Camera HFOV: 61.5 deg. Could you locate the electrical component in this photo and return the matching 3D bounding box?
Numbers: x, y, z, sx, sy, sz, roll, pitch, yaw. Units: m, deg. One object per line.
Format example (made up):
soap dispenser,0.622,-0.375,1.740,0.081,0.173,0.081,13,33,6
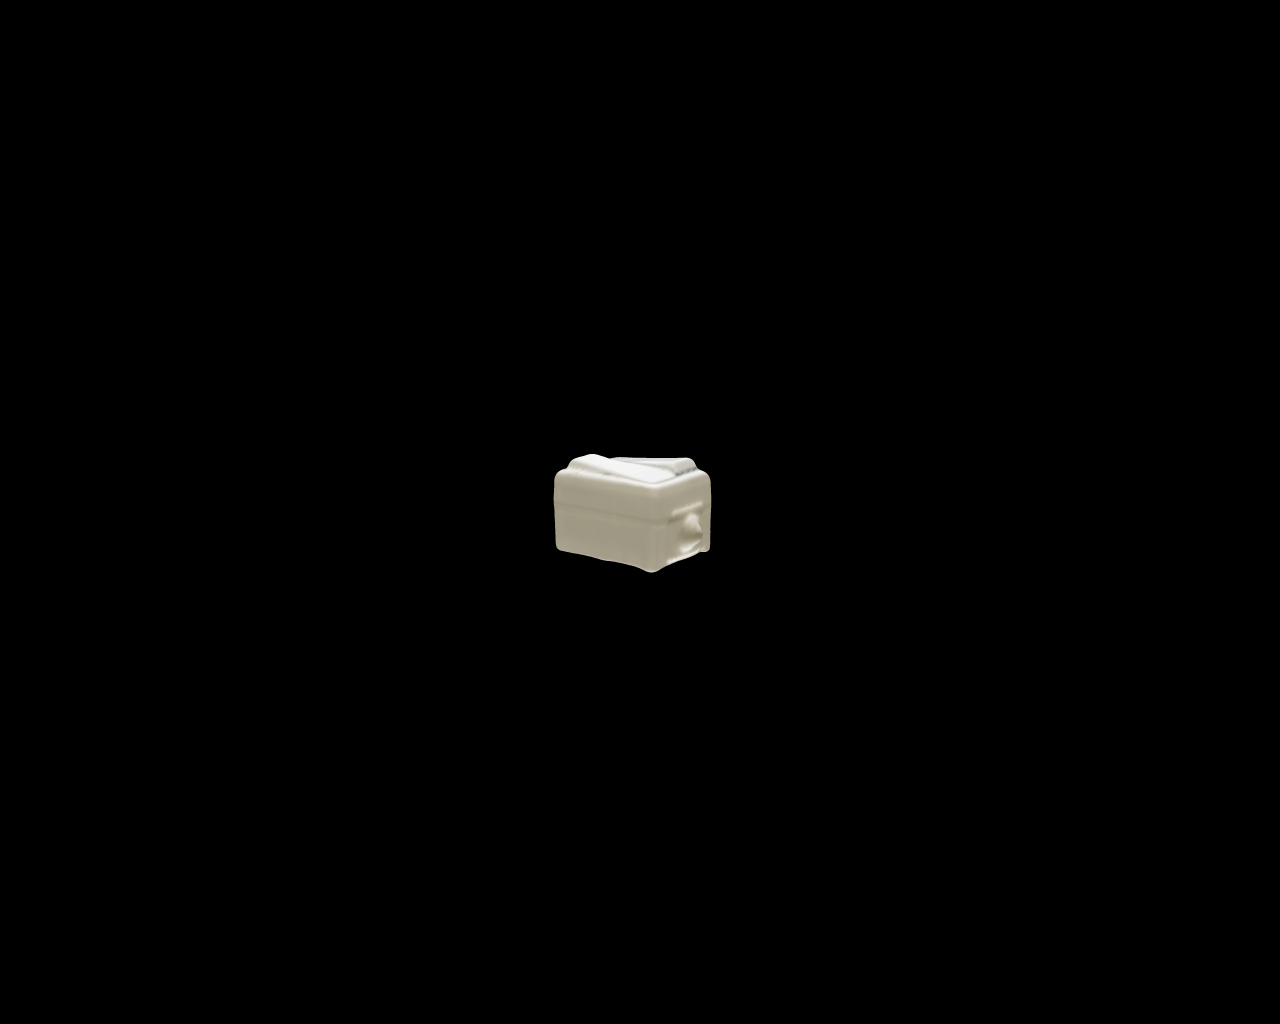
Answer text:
electrical component,0.001,-0.003,0.650,0.096,0.061,0.062,11,18,37
